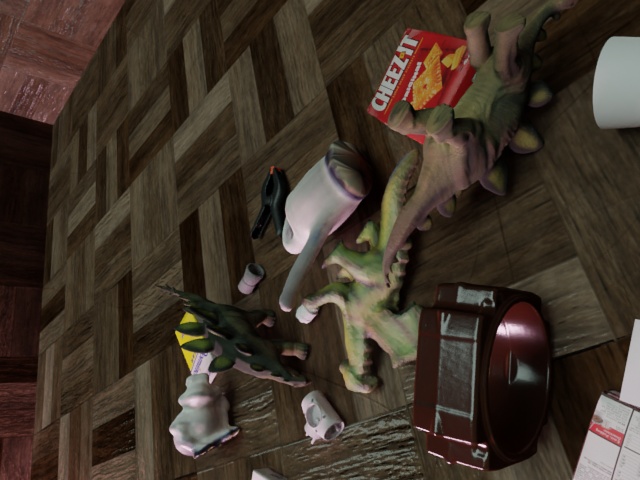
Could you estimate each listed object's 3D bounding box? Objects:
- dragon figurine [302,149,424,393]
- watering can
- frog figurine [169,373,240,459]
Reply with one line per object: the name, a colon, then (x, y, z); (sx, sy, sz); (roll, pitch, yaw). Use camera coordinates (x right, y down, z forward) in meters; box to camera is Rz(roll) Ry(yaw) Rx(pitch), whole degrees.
dragon figurine: (0.121, 0.082, 0.835); (0.246, 0.122, 0.404); (41, 114, 27)
watering can: (0.003, -0.047, 0.931); (0.221, 0.103, 0.356); (-46, 26, 30)
frog figurine: (-0.265, 0.381, 1.127); (0.161, 0.138, 0.120); (58, 154, 18)
